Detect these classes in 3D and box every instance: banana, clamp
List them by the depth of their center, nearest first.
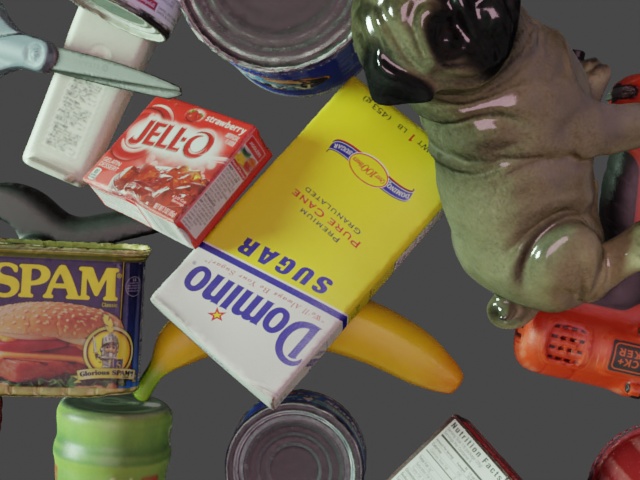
[{"bbox_3d":[-0.014,0.060,0.645,0.198,0.037,0.069,-2,88,2],"label":"banana"},{"bbox_3d":[-0.161,0.005,0.655,0.171,0.039,0.120,28,84,-1],"label":"clamp"}]

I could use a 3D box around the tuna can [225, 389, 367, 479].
[{"bbox_3d":[-0.015,0.137,0.651,0.086,0.033,0.086,0,94,4],"label":"tuna can"}]

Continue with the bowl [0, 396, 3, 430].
[{"bbox_3d":[-0.266,0.097,0.657,0.162,0.055,0.162,0,93,4],"label":"bowl"}]

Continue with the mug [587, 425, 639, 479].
[{"bbox_3d":[0.195,0.157,0.613,0.117,0.081,0.093,7,93,4],"label":"mug"}]

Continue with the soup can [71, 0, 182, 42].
[{"bbox_3d":[-0.095,-0.172,0.601,0.068,0.068,0.102,24,86,3],"label":"soup can"}]

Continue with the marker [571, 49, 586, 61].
[{"bbox_3d":[0.140,-0.054,0.638,0.020,0.020,0.121,13,93,3],"label":"marker"}]

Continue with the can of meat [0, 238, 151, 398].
[{"bbox_3d":[-0.149,0.043,0.605,0.102,0.057,0.084,3,93,-12],"label":"can of meat"}]

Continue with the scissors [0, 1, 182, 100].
[{"bbox_3d":[-0.180,-0.096,0.636,0.202,0.016,0.096,33,101,18],"label":"scissors"}]

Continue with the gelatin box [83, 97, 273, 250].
[{"bbox_3d":[-0.083,-0.043,0.616,0.089,0.030,0.073,24,68,39],"label":"gelatin box"}]

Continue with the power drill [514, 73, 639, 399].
[{"bbox_3d":[0.219,0.006,0.616,0.184,0.057,0.188,12,93,-2],"label":"power drill"}]

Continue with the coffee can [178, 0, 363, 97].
[{"bbox_3d":[-0.017,-0.135,0.584,0.103,0.140,0.103,0,93,4],"label":"coffee can"}]

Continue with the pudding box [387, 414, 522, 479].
[{"bbox_3d":[0.073,0.173,0.626,0.113,0.039,0.090,-44,55,3],"label":"pudding box"}]

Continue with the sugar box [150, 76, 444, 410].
[{"bbox_3d":[-0.004,0.001,0.614,0.093,0.048,0.176,39,77,10],"label":"sugar box"}]
